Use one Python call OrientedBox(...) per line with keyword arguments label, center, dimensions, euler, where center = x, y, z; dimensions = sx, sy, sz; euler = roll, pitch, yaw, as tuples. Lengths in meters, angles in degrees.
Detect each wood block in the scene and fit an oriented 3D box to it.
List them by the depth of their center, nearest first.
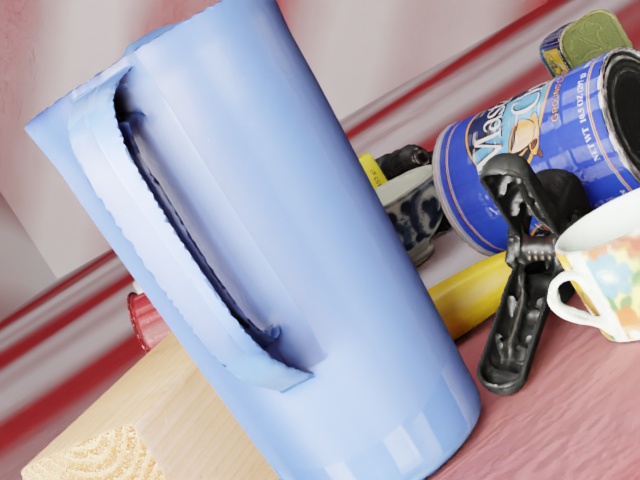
OrientedBox(label="wood block", center=(-0.068, 0.106, 0.639), dimensions=(0.090, 0.091, 0.205), euler=(-27, 10, 30))

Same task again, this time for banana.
OrientedBox(label="banana", center=(0.050, 0.060, 0.645), dimensions=(0.197, 0.037, 0.070), euler=(-28, -3, -21))

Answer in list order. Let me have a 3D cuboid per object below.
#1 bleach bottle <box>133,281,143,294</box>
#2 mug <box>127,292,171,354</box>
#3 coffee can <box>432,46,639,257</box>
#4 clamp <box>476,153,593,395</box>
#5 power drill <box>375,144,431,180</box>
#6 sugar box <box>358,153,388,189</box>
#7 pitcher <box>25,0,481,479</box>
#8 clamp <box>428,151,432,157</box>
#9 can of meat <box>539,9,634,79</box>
OrientedBox(label="bleach bottle", center=(-0.113, 0.021, 1.366), dimensions=(0.250, 0.068, 0.103), euler=(-31, 8, -10))
OrientedBox(label="mug", center=(-0.125, 0.081, 1.012), dimensions=(0.081, 0.093, 0.117), euler=(-26, 35, 4))
OrientedBox(label="coffee can", center=(0.161, -0.056, 0.720), dimensions=(0.141, 0.103, 0.102), euler=(-22, 12, 44))
OrientedBox(label="clamp", center=(0.118, 0.014, 0.581), dimensions=(0.039, 0.120, 0.171), euler=(12, 8, 27))
OrientedBox(label="power drill", center=(0.009, -0.056, 1.169), dimensions=(0.187, 0.057, 0.185), euler=(-5, -15, -27))
OrientedBox(label="sugar box", center=(-0.006, 0.001, 0.998), dimensions=(0.176, 0.093, 0.048), euler=(-32, 3, 0))
OrientedBox(label="pitcher", center=(-0.026, 0.012, 0.511), dimensions=(0.149, 0.243, 0.145), euler=(-36, 10, -29))
OrientedBox(label="clamp", center=(0.177, -0.106, 1.157), dimensions=(0.164, 0.036, 0.210), euler=(-32, 11, -3))
OrientedBox(label="can of meat", center=(0.250, -0.154, 0.975), dimensions=(0.057, 0.102, 0.084), euler=(-33, 6, 0))
